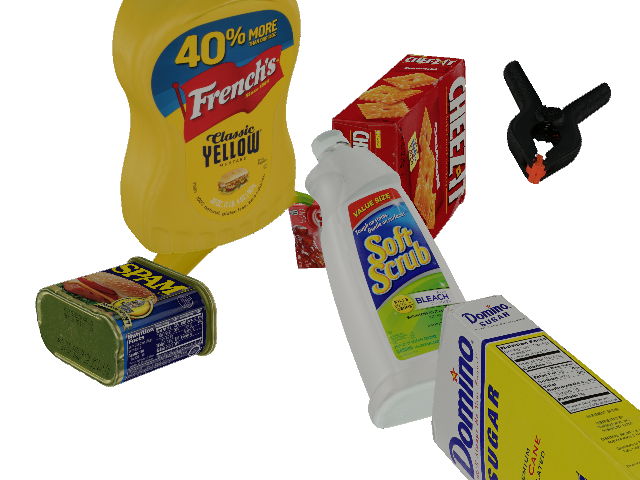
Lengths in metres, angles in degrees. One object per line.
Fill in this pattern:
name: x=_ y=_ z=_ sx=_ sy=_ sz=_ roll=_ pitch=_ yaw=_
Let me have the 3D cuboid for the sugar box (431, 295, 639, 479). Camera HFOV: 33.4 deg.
sugar box: x=0.118 y=0.109 z=0.541 sx=0.048 sy=0.093 sz=0.176 roll=-10 pitch=28 yaw=-25

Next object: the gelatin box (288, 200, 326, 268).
gelatin box: x=0.004 y=-0.010 z=1.286 sx=0.073 sy=0.089 sz=0.030 roll=-2 pitch=29 yaw=10

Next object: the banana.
banana: x=-0.100 y=-0.002 z=1.023 sx=0.198 sy=0.069 sz=0.037 roll=-31 pitch=40 yaw=2

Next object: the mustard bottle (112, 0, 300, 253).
mustard bottle: x=-0.056 y=-0.087 z=0.537 sx=0.096 sy=0.192 sz=0.058 roll=-19 pitch=44 yaw=-26

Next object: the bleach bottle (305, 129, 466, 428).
bleach bottle: x=0.043 y=0.017 z=0.841 sx=0.102 sy=0.251 sz=0.068 roll=-12 pitch=-31 yaw=-21

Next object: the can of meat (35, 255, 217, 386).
can of meat: x=-0.137 y=0.056 z=0.748 sx=0.102 sy=0.057 sz=0.083 roll=19 pitch=26 yaw=40

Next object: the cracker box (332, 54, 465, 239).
cracker box: x=0.083 y=-0.074 z=1.044 sx=0.072 sy=0.164 sz=0.213 roll=9 pitch=28 yaw=22

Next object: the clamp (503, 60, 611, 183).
clamp: x=0.238 y=-0.133 z=1.161 sx=0.120 sy=0.039 sz=0.171 roll=18 pitch=48 yaw=18
